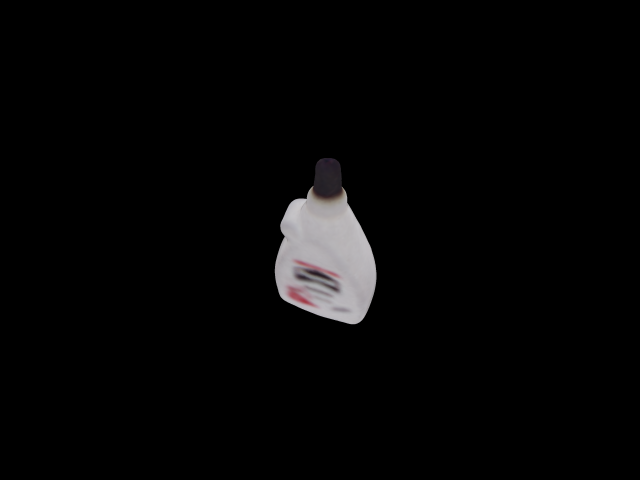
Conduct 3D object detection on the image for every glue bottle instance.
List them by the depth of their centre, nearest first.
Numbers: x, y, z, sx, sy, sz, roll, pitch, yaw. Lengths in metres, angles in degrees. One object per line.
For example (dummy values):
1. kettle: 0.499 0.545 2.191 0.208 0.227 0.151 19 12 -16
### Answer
1. glue bottle: 0.004 0.001 0.400 0.078 0.173 0.037 14 58 10
